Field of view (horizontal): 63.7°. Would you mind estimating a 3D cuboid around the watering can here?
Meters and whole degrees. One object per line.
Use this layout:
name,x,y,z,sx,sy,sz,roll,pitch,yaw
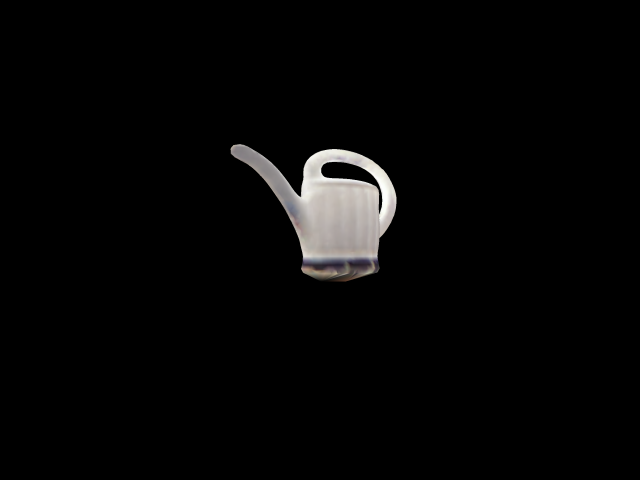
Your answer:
watering can,0.003,-0.043,0.850,0.348,0.225,0.103,2,-4,-39
